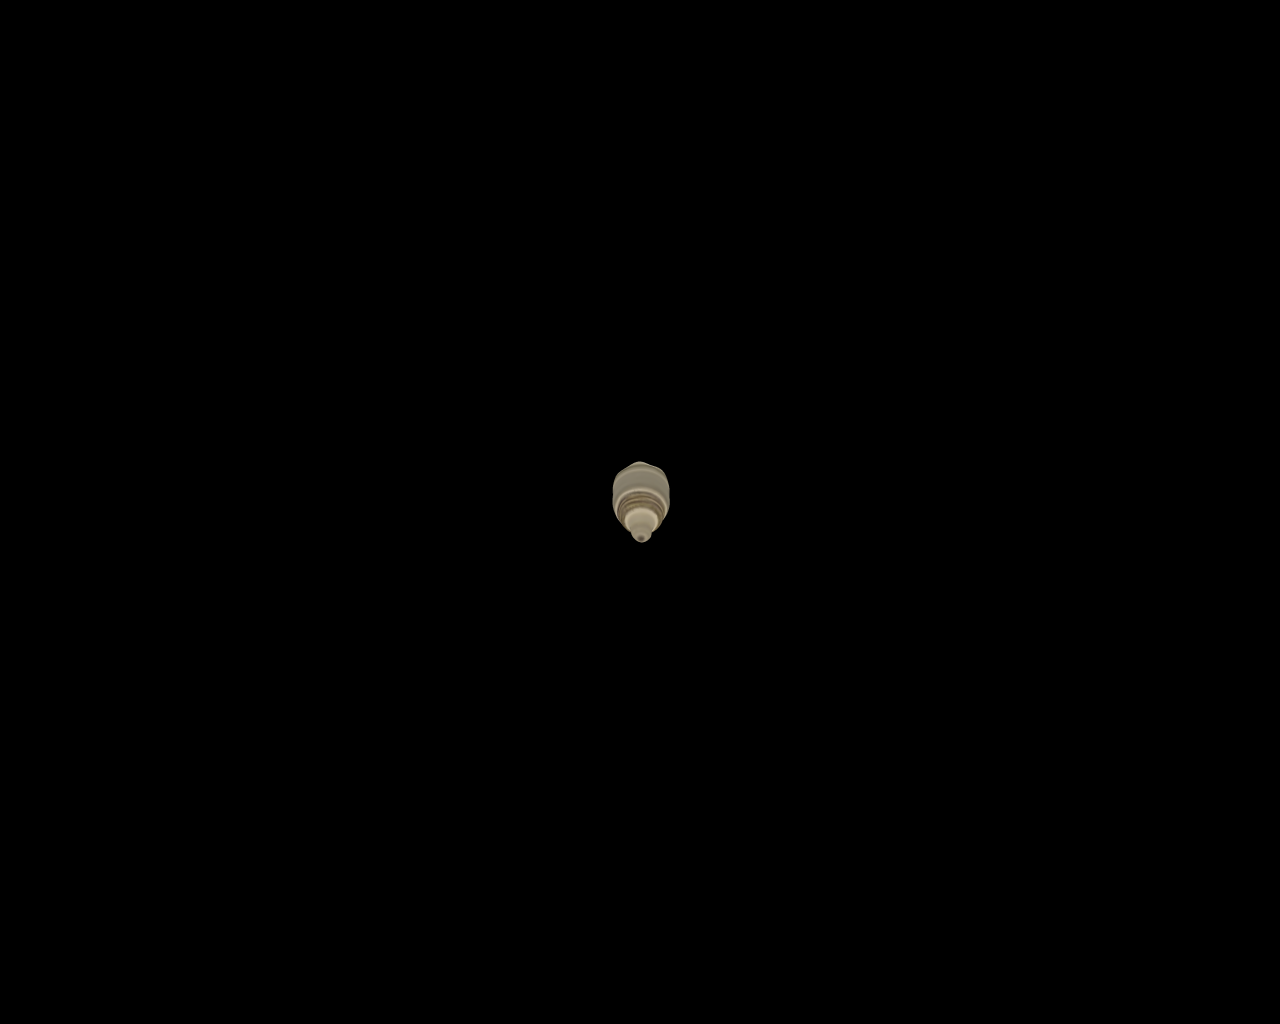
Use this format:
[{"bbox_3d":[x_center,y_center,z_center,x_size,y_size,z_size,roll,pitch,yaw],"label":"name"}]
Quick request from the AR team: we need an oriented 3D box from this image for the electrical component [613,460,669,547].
[{"bbox_3d":[0.001,-0.003,0.650,0.035,0.035,0.061,0,38,0],"label":"electrical component"}]
